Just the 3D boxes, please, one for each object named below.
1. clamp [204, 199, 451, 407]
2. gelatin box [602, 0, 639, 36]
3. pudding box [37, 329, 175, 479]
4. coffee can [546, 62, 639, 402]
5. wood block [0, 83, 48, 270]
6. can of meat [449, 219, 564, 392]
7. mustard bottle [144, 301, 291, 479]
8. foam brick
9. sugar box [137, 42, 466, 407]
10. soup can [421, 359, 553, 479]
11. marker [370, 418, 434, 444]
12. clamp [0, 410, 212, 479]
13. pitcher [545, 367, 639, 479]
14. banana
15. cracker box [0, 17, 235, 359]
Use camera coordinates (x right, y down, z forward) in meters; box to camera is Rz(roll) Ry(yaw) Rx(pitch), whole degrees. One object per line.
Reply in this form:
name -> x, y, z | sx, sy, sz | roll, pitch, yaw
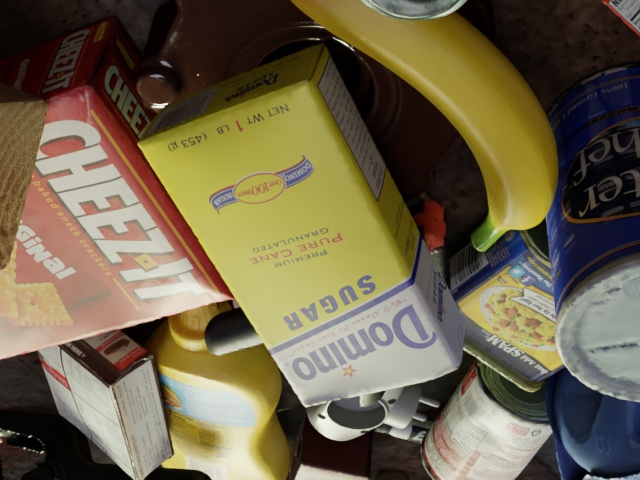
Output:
clamp -> 0.026, 0.041, 0.608 | 0.120, 0.039, 0.172 | 24, 138, -30
gelatin box -> 0.184, -0.107, 0.476 | 0.089, 0.030, 0.073 | 47, 132, 11
pudding box -> -0.145, 0.098, 0.713 | 0.090, 0.039, 0.113 | 32, 146, 29
coffee can -> 0.164, -0.006, 0.529 | 0.103, 0.140, 0.103 | 3, 135, 3
wood block -> -0.247, -0.056, 0.504 | 0.206, 0.090, 0.090 | 21, 104, 13
can of meat -> 0.124, 0.031, 0.629 | 0.102, 0.057, 0.084 | 34, 128, -20
mustard bottle -> -0.073, 0.101, 0.721 | 0.096, 0.058, 0.192 | 14, 137, 17
foam brick -> 0.005, 0.168, 0.786 | 0.051, 0.053, 0.078 | 12, 134, -5
sugar box -> -0.003, 0.001, 0.522 | 0.093, 0.048, 0.176 | -17, 118, 24
soup can -> 0.117, 0.121, 0.714 | 0.068, 0.068, 0.102 | 15, 134, -9
marker -> 0.081, 0.140, 0.771 | 0.121, 0.020, 0.020 | 16, 135, -8
clamp -> -0.196, 0.187, 0.751 | 0.210, 0.164, 0.036 | 23, 145, 35
pitcher -> 0.275, 0.116, 0.659 | 0.242, 0.145, 0.149 | 29, 144, -26
banana -> 0.061, -0.061, 0.487 | 0.070, 0.037, 0.197 | -24, 129, 21
cracker box -> -0.172, -0.013, 0.611 | 0.214, 0.072, 0.164 | -15, 131, 19
